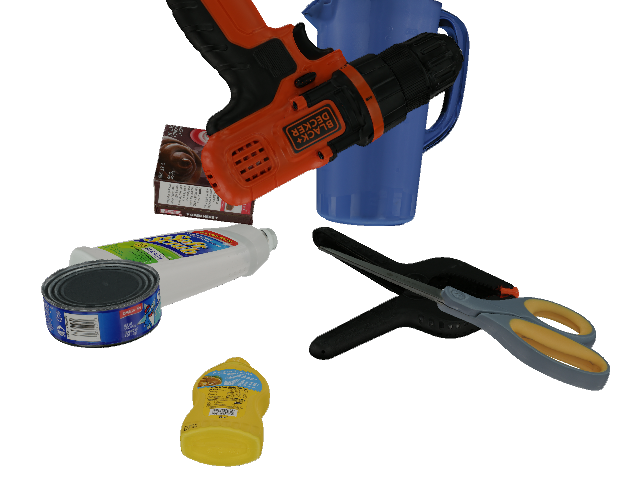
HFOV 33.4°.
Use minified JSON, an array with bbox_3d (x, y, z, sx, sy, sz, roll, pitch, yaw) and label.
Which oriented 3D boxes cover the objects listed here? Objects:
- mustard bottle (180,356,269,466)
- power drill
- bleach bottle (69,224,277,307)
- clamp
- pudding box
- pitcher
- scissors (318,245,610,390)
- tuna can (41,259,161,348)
[{"bbox_3d":[-0.112,0.200,1.317,0.096,0.058,0.191,1,25,2],"label":"mustard bottle"},{"bbox_3d":[-0.020,-0.139,0.661,0.184,0.187,0.057,-30,6,-15],"label":"power drill"},{"bbox_3d":[-0.155,0.023,1.226,0.103,0.068,0.250,25,29,38],"label":"bleach bottle"},{"bbox_3d":[0.085,0.060,1.033,0.210,0.164,0.036,8,-44,3],"label":"clamp"},{"bbox_3d":[-0.100,-0.060,0.952,0.090,0.039,0.113,6,33,-5],"label":"pudding box"},{"bbox_3d":[0.066,-0.141,1.145,0.149,0.243,0.144,7,9,24],"label":"pitcher"},{"bbox_3d":[0.103,0.039,0.715,0.202,0.016,0.096,29,26,18],"label":"scissors"},{"bbox_3d":[-0.161,0.046,0.788,0.086,0.034,0.086,-1,23,0],"label":"tuna can"}]
